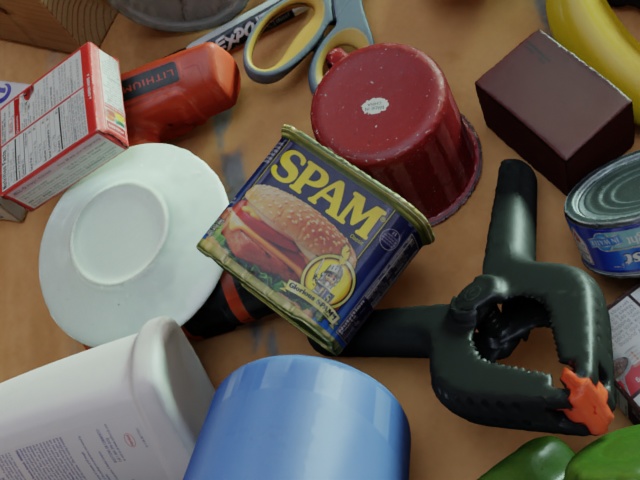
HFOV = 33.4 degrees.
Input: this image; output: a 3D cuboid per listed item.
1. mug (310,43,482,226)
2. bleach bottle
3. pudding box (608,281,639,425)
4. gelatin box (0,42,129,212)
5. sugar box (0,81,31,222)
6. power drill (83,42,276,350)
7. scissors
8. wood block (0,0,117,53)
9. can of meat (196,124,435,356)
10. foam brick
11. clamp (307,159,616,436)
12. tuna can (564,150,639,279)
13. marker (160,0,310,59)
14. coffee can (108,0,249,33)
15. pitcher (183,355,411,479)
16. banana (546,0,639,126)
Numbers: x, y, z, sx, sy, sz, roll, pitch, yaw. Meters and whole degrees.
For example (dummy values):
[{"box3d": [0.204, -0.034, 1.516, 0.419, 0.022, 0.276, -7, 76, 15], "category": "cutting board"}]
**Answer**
[{"box3d": [0.038, -0.071, 0.638, 0.093, 0.081, 0.117, -33, 60, 3], "category": "mug"}, {"box3d": [-0.184, 0.125, 0.614, 0.251, 0.102, 0.068, -16, 30, 12], "category": "bleach bottle"}, {"box3d": [0.198, 0.066, 0.543, 0.090, 0.039, 0.114, -37, 61, -2], "category": "pudding box"}, {"box3d": [-0.162, -0.070, 0.670, 0.089, 0.030, 0.073, -30, 53, 25], "category": "gelatin box"}, {"box3d": [-0.280, -0.073, 0.771, 0.176, 0.048, 0.093, 7, 69, 23], "category": "sugar box"}, {"box3d": [-0.074, -0.030, 0.672, 0.184, 0.057, 0.187, -18, 61, 11], "category": "power drill"}, {"box3d": [0.035, -0.167, 0.716, 0.201, 0.016, 0.096, -44, 75, -9], "category": "scissors"}, {"box3d": [-0.254, -0.213, 0.802, 0.206, 0.090, 0.090, 16, 73, 24], "category": "wood block"}, {"box3d": [-0.004, 0.001, 0.578, 0.102, 0.057, 0.084, 35, 82, 22], "category": "can of meat"}, {"box3d": [0.137, -0.074, 0.623, 0.053, 0.051, 0.078, -40, 60, -3], "category": "foam brick"}, {"box3d": [0.077, 0.044, 0.550, 0.164, 0.036, 0.210, -37, 27, 5], "category": "clamp"}, {"box3d": [0.175, -0.017, 0.566, 0.086, 0.033, 0.086, -24, 21, 9], "category": "tuna can"}, {"box3d": [-0.061, -0.143, 0.743, 0.121, 0.020, 0.020, -27, 60, 6], "category": "marker"}, {"box3d": [-0.098, -0.233, 0.750, 0.103, 0.102, 0.140, -9, 63, 15], "category": "coffee can"}, {"box3d": [-0.020, 0.182, 0.491, 0.145, 0.149, 0.242, 26, 43, -12], "category": "pitcher"}, {"box3d": [0.192, -0.095, 0.607, 0.037, 0.070, 0.198, -30, 66, -30], "category": "banana"}]
